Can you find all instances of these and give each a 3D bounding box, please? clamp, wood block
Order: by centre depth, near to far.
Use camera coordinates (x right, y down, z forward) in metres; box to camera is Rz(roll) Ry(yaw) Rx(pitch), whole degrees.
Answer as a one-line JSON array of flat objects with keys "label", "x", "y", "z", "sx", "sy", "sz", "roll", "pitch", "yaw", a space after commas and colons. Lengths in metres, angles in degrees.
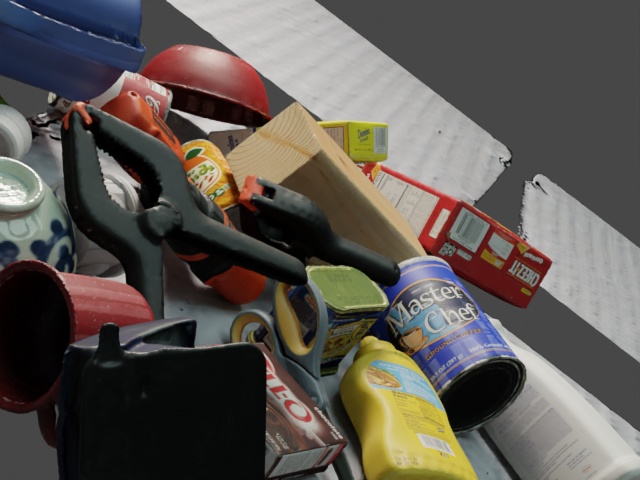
[{"label": "clamp", "x": -0.109, "y": -0.010, "z": 0.766, "sx": 0.164, "sy": 0.036, "sz": 0.210, "roll": -30, "pitch": 90, "yaw": -36}, {"label": "clamp", "x": -0.006, "y": 0.001, "z": 0.945, "sx": 0.171, "sy": 0.120, "sz": 0.039, "roll": 50, "pitch": 38, "yaw": -48}, {"label": "wood block", "x": 0.013, "y": -0.025, "z": 1.041, "sx": 0.206, "sy": 0.090, "sz": 0.091, "roll": 44, "pitch": 14, "yaw": -39}]

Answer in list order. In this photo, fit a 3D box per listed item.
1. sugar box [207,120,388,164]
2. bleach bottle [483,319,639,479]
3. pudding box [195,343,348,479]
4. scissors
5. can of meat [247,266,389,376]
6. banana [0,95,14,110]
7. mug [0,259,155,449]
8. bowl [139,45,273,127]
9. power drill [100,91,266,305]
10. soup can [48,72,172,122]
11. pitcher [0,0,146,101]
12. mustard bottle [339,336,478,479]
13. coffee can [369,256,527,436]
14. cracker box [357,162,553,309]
[{"label": "sugar box", "x": -0.024, "y": -0.102, "z": 1.143, "sx": 0.176, "sy": 0.048, "sz": 0.093, "roll": 2, "pitch": 4, "yaw": 29}, {"label": "bleach bottle", "x": 0.202, "y": 0.156, "z": 1.025, "sx": 0.068, "sy": 0.103, "sz": 0.251, "roll": 22, "pitch": 26, "yaw": -49}, {"label": "pudding box", "x": -0.046, "y": 0.125, "z": 0.787, "sx": 0.114, "sy": 0.039, "sz": 0.089, "roll": 48, "pitch": 24, "yaw": 26}, {"label": "scissors", "x": -0.021, "y": 0.125, "z": 0.836, "sx": 0.016, "sy": 0.096, "sz": 0.202, "roll": 24, "pitch": 53, "yaw": -58}, {"label": "can of meat", "x": 0.000, "y": 0.069, "z": 0.913, "sx": 0.057, "sy": 0.084, "sz": 0.101, "roll": 50, "pitch": 25, "yaw": 24}, {"label": "banana", "x": -0.314, "y": -0.173, "z": 0.995, "sx": 0.069, "sy": 0.037, "sz": 0.198, "roll": 47, "pitch": 15, "yaw": -32}, {"label": "mug", "x": -0.156, "y": 0.074, "z": 0.671, "sx": 0.081, "sy": 0.093, "sz": 0.117, "roll": 13, "pitch": 62, "yaw": -56}, {"label": "bowl", "x": -0.121, "y": -0.169, "z": 1.148, "sx": 0.162, "sy": 0.055, "sz": 0.162, "roll": 13, "pitch": -3, "yaw": 1}, {"label": "power drill", "x": -0.129, "y": -0.044, "z": 0.908, "sx": 0.188, "sy": 0.057, "sz": 0.184, "roll": 53, "pitch": -3, "yaw": 36}, {"label": "soup can", "x": -0.205, "y": -0.139, "z": 1.044, "sx": 0.102, "sy": 0.069, "sz": 0.068, "roll": 26, "pitch": 24, "yaw": -25}, {"label": "pitcher", "x": -0.266, "y": -0.199, "z": 0.877, "sx": 0.242, "sy": 0.149, "sz": 0.145, "roll": 9, "pitch": 65, "yaw": -55}, {"label": "mustard bottle", "x": 0.065, "y": 0.146, "z": 0.892, "sx": 0.096, "sy": 0.058, "sz": 0.192, "roll": 21, "pitch": 26, "yaw": -26}, {"label": "coffee can", "x": 0.114, "y": 0.098, "z": 1.007, "sx": 0.102, "sy": 0.103, "sz": 0.140, "roll": 17, "pitch": 29, "yaw": -42}, {"label": "cracker box", "x": 0.133, "y": -0.012, "z": 1.215, "sx": 0.164, "sy": 0.072, "sz": 0.214, "roll": 29, "pitch": 1, "yaw": -35}]
